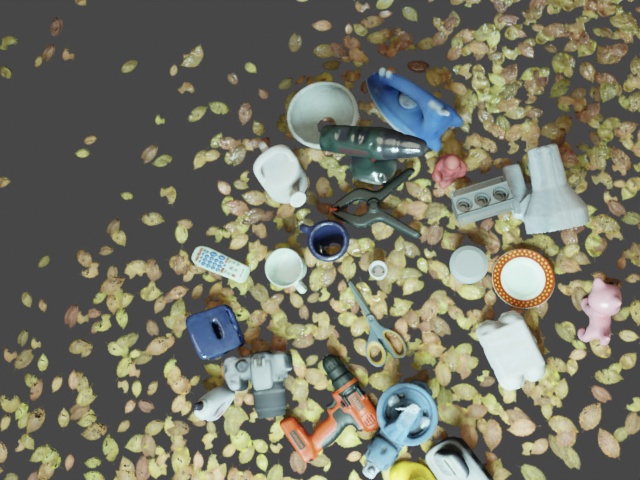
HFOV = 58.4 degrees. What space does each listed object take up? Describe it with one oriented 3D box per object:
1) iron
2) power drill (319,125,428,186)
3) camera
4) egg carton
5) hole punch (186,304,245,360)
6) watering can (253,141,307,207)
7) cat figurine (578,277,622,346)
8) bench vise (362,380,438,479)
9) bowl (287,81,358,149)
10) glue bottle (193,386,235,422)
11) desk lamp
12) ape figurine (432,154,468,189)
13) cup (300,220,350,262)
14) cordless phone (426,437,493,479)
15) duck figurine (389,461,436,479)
[{"bbox_3d":[0.197,-0.322,1.294,0.258,0.141,0.119,40,86,14],"label":"iron"},{"bbox_3d":[0.118,-0.188,1.241,0.229,0.208,0.076,12,79,11],"label":"power drill"},{"bbox_3d":[-0.129,0.310,1.220,0.143,0.101,0.137,-10,76,6],"label":"camera"},{"bbox_3d":[0.394,0.227,1.180,0.107,0.069,0.150,-24,75,2],"label":"egg carton"},{"bbox_3d":[-0.230,0.201,1.264,0.101,0.091,0.108,-26,75,2],"label":"hole punch"},{"bbox_3d":[-0.086,-0.151,1.269,0.172,0.194,0.101,34,84,14],"label":"watering can"},{"bbox_3d":[0.569,0.144,1.149,0.067,0.118,0.128,5,78,9],"label":"cat figurine"},{"bbox_3d":[0.159,0.373,1.103,0.121,0.220,0.207,15,80,11],"label":"bench vise"},{"bbox_3d":[0.010,-0.282,1.346,0.167,0.075,0.167,-2,77,8],"label":"bowl"},{"bbox_3d":[-0.229,0.343,1.189,0.037,0.173,0.078,32,84,14],"label":"glue bottle"},{"bbox_3d":[0.453,-0.096,1.170,0.118,0.214,0.203,-12,76,6],"label":"desk lamp"},{"bbox_3d":[0.288,-0.162,1.271,0.077,0.092,0.076,2,78,9],"label":"ape figurine"},{"bbox_3d":[0.012,0.005,1.271,0.117,0.095,0.092,27,82,13],"label":"cup"},{"bbox_3d":[0.274,0.454,1.087,0.094,0.185,0.147,-41,75,-2],"label":"cordless phone"},{"bbox_3d":[0.188,0.489,1.142,0.104,0.086,0.077,27,83,13],"label":"duck figurine"}]
